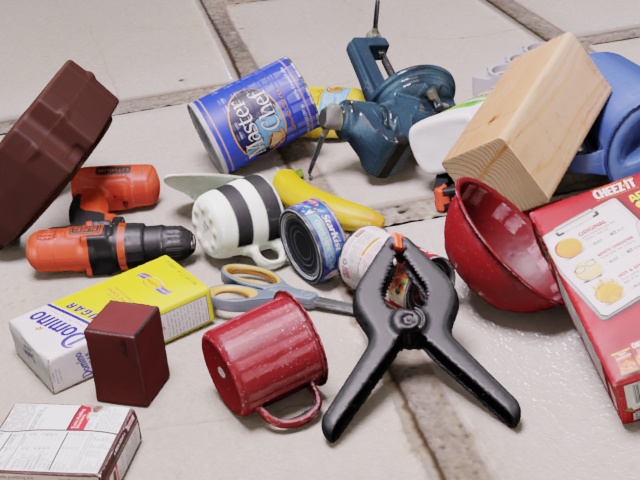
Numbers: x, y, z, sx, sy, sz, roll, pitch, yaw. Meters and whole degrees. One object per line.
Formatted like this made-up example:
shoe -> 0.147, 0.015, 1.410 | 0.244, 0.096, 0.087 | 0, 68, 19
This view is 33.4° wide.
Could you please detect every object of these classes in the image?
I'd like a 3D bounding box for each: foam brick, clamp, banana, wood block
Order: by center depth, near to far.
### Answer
clamp -> 0.069, 0.084, 0.933 | 0.164, 0.036, 0.210 | -10, 52, -4
foam brick -> -0.172, 0.102, 0.958 | 0.053, 0.078, 0.051 | 6, 30, 17
wood block -> 0.229, -0.125, 1.167 | 0.091, 0.090, 0.205 | -22, 24, 49
banana -> -0.004, -0.050, 1.250 | 0.069, 0.037, 0.198 | -20, 32, -25
clamp -> 0.190, -0.083, 1.280 | 0.171, 0.039, 0.120 | -22, 23, -28

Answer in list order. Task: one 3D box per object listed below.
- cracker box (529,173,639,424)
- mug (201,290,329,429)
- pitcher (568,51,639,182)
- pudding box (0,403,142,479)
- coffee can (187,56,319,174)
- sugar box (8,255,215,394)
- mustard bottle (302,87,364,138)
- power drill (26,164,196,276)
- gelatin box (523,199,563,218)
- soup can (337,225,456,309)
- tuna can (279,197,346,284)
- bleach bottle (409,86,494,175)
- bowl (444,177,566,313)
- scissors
cracker box -> 0.296, 0.039, 0.922 | 0.164, 0.072, 0.214 | -20, 43, 5
mug -> -0.045, 0.111, 0.924 | 0.081, 0.093, 0.117 | -24, 69, -22
pitcher -> 0.358, -0.142, 1.271 | 0.149, 0.145, 0.243 | 29, 19, -17
pudding box -> -0.214, 0.175, 0.872 | 0.113, 0.039, 0.090 | -1, 29, 12
coffee can -> -0.084, -0.158, 1.360 | 0.140, 0.103, 0.103 | -28, 33, -8
sugar box -> -0.202, 0.078, 1.041 | 0.175, 0.048, 0.093 | -22, 33, -30
mustard bottle -> 0.006, -0.175, 1.455 | 0.192, 0.058, 0.096 | 1, 34, 11
power drill -> -0.229, -0.026, 1.224 | 0.184, 0.057, 0.187 | -2, 27, -1
gelatin box -> 0.245, -0.009, 1.140 | 0.089, 0.030, 0.073 | -17, 31, -21
soup can -> 0.074, 0.032, 1.054 | 0.068, 0.068, 0.102 | -25, 34, -32
tuna can -> -0.007, 0.001, 1.106 | 0.033, 0.086, 0.086 | -22, 33, -25
bleach bottle -> 0.215, -0.158, 1.308 | 0.103, 0.068, 0.250 | -13, 15, 41
bowl -> 0.171, 0.016, 1.030 | 0.055, 0.162, 0.162 | -45, 22, 24
scissors -> -0.030, 0.064, 1.061 | 0.202, 0.016, 0.096 | 19, 30, 34
